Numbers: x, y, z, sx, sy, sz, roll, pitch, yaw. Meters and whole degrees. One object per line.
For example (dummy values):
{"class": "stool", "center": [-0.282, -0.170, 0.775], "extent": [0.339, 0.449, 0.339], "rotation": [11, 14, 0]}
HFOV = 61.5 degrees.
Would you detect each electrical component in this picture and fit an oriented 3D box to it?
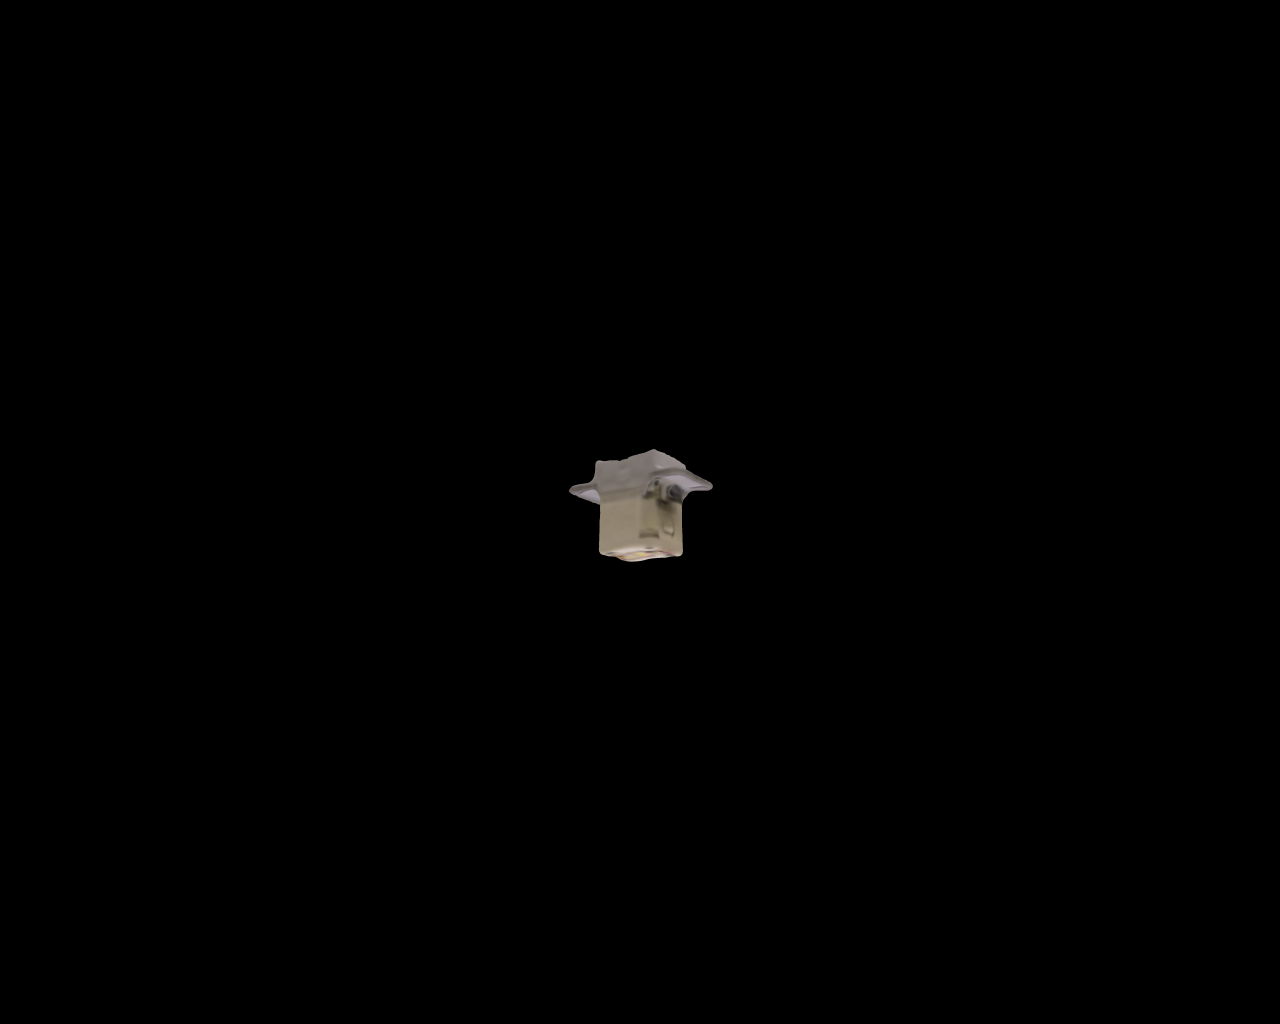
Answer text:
{"class": "electrical component", "center": [0.001, -0.003, 0.650], "extent": [0.081, 0.064, 0.042], "rotation": [-10, -18, 33]}
